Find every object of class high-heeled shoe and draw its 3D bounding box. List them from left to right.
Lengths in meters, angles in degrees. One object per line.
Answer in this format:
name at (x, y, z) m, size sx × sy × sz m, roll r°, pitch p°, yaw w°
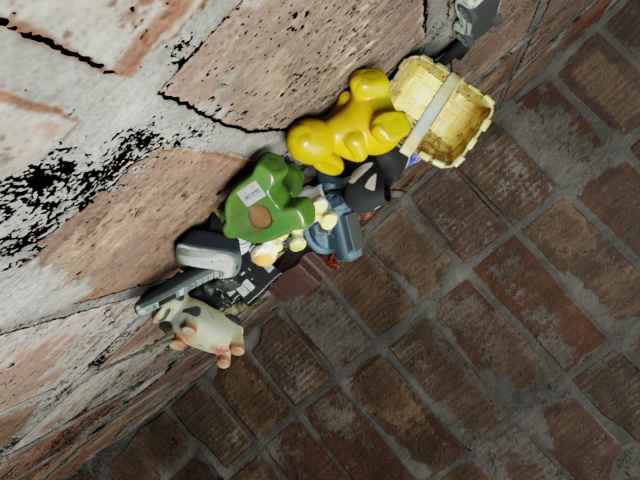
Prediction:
high-heeled shoe at (0.121, -0.119, 0.904) m, size 0.249 × 0.086 × 0.145 m, roll -36°, pitch -155°, yaw -30°

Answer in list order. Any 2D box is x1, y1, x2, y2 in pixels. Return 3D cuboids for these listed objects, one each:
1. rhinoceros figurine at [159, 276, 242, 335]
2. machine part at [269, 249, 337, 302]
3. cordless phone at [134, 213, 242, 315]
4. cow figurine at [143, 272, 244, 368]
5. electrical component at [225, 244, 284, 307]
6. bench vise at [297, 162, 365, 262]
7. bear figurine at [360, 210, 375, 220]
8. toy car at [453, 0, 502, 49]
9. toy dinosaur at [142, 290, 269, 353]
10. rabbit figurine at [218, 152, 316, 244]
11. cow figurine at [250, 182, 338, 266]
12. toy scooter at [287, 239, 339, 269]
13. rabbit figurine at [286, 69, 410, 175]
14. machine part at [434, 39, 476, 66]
rhinoceros figurine at (-0.248, 0.132, 1.115) m, size 0.190 × 0.112 × 0.073 m, roll -29°, pitch 146°, yaw 8°
machine part at (-0.045, 0.047, 1.352) m, size 0.201 × 0.087 × 0.201 m, roll -29°, pitch -155°, yaw 35°
cordless phone at (-0.220, 0.051, 0.859) m, size 0.184 × 0.089 × 0.146 m, roll -33°, pitch 171°, yaw -21°
cow figurine at (-0.230, 0.140, 0.979) m, size 0.085 × 0.195 × 0.127 m, roll -50°, pitch -155°, yaw 27°
electrical component at (-0.164, 0.079, 1.185) m, size 0.134 × 0.115 × 0.058 m, roll -40°, pitch 169°, yaw -9°
bench vise at (-0.004, -0.066, 1.054) m, size 0.129 × 0.223 × 0.241 m, roll -36°, pitch -158°, yaw -34°
bear figurine at (0.061, -0.095, 1.285) m, size 0.196 × 0.132 × 0.120 m, roll -41°, pitch 166°, yaw -52°
toy car at (0.260, -0.376, 0.883) m, size 0.073 × 0.056 × 0.201 m, roll -36°, pitch 173°, yaw 11°
toy dinosaur at (-0.243, 0.164, 1.364) m, size 0.198 × 0.105 × 0.471 m, roll -41°, pitch 170°, yaw 30°
rabbit figurine at (-0.075, -0.058, 0.835) m, size 0.159 × 0.121 × 0.170 m, roll -40°, pitch -171°, yaw 26°
cow figurine at (-0.057, -0.031, 0.918) m, size 0.167 × 0.098 × 0.068 m, roll -35°, pitch 133°, yaw 12°
toy scooter at (-0.002, -0.004, 1.189) m, size 0.075 × 0.184 × 0.135 m, roll 111°, pitch -13°, yaw -61°
rabbit figurine at (0.023, -0.165, 0.811) m, size 0.173 × 0.122 × 0.162 m, roll -23°, pitch 177°, yaw -20°
machine part at (0.257, -0.361, 1.041) m, size 0.139 × 0.039 × 0.084 m, roll -41°, pitch -178°, yaw -15°
